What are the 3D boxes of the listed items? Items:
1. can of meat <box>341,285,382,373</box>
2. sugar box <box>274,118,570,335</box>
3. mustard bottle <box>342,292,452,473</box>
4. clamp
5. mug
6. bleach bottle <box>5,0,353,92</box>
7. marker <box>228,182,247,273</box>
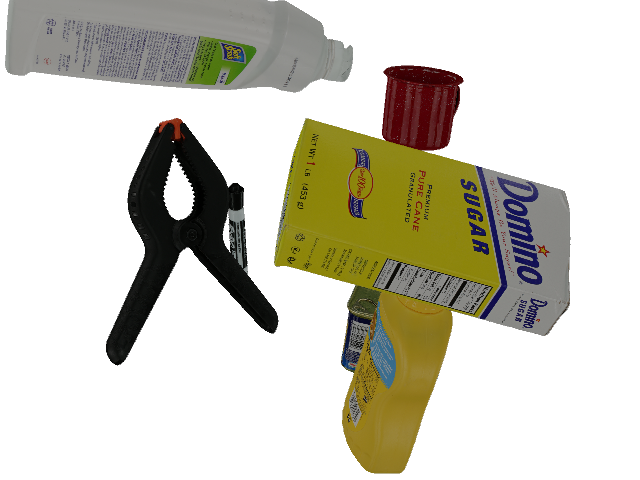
[{"bbox_3d":[0.061,0.102,1.273,0.057,0.084,0.102,13,26,8],"label":"can of meat"},{"bbox_3d":[0.065,-0.009,0.655,0.176,0.093,0.048,13,-38,-4],"label":"sugar box"},{"bbox_3d":[0.066,0.095,0.876,0.058,0.192,0.096,5,36,-13],"label":"mustard bottle"},{"bbox_3d":[-0.111,-0.001,0.939,0.164,0.210,0.036,-1,0,-33],"label":"clamp"},{"bbox_3d":[0.124,-0.158,1.263,0.093,0.081,0.117,23,28,37],"label":"mug"},{"bbox_3d":[-0.101,-0.150,0.795,0.250,0.068,0.103,8,-27,-14],"label":"bleach bottle"},{"bbox_3d":[-0.092,-0.010,1.174,0.020,0.121,0.020,0,34,0],"label":"marker"}]
